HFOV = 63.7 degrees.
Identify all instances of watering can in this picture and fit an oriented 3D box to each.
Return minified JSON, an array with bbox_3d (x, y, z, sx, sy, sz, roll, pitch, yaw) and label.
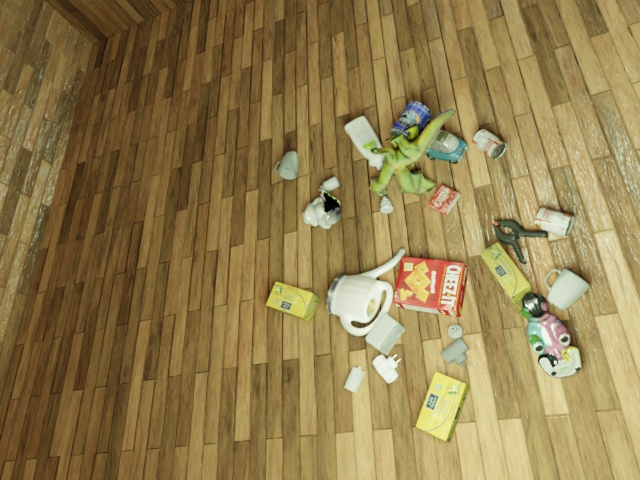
[{"bbox_3d":[0.152,0.163,1.755,0.225,0.102,0.354,8,56,31],"label":"watering can"}]

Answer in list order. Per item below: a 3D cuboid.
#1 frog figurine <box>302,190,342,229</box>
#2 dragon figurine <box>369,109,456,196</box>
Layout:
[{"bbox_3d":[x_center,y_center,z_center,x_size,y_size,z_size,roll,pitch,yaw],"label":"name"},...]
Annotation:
[{"bbox_3d":[0.006,-0.100,1.978,0.156,0.123,0.140,-49,54,43],"label":"frog figurine"},{"bbox_3d":[0.338,-0.281,1.859,0.406,0.124,0.242,-22,97,29],"label":"dragon figurine"}]
